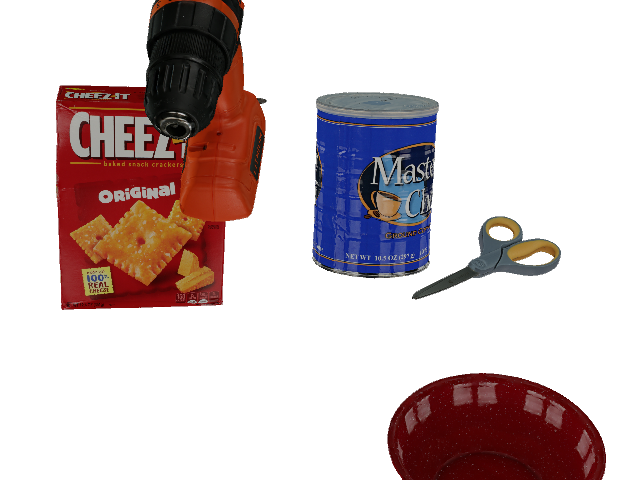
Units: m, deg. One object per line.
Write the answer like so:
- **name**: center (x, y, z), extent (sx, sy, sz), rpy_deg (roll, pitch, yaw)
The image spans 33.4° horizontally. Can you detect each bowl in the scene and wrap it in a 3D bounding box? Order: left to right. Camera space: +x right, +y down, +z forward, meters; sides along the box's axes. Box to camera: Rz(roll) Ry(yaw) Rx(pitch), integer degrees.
- **bowl**: center (0.131, 0.172, 0.811), extent (0.162, 0.055, 0.162), rpy_deg (-1, 33, 0)

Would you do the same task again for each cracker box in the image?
- **cracker box**: center (-0.175, -0.040, 1.053), extent (0.164, 0.214, 0.072), rpy_deg (0, 21, -10)

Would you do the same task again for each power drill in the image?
- **power drill**: center (-0.071, -0.095, 0.683), extent (0.057, 0.184, 0.188), rpy_deg (5, -35, 2)

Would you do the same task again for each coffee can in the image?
- **coffee can**: center (0.046, -0.050, 0.910), extent (0.103, 0.140, 0.103), rpy_deg (1, 16, -1)

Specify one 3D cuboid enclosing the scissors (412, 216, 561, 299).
- **scissors**: center (0.157, 0.015, 1.097), extent (0.201, 0.016, 0.096), rpy_deg (-8, 42, -28)
